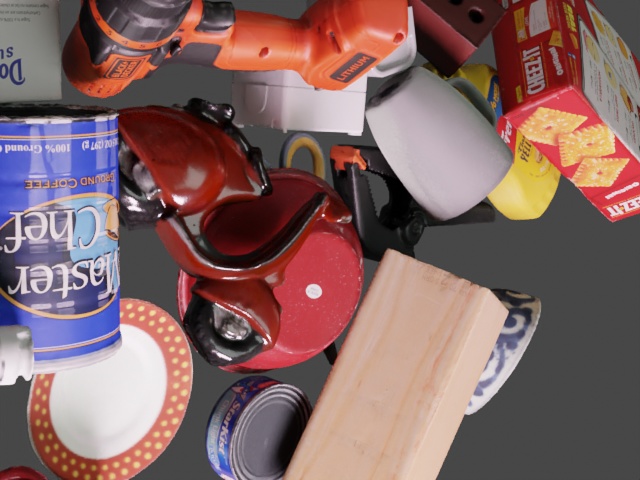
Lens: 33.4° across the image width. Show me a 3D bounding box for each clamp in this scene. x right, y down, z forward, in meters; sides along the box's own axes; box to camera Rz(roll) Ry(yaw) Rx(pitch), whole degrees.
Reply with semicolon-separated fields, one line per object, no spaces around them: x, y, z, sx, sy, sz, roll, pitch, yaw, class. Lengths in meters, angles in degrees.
0.066;-0.002;0.891;0.209;0.036;0.164;39;72;-44;clamp

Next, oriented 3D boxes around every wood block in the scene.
0.058;0.124;0.820;0.206;0.090;0.090;-65;157;-5;wood block

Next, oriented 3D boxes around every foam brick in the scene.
0.097;-0.180;0.847;0.078;0.051;0.053;39;62;-2;foam brick

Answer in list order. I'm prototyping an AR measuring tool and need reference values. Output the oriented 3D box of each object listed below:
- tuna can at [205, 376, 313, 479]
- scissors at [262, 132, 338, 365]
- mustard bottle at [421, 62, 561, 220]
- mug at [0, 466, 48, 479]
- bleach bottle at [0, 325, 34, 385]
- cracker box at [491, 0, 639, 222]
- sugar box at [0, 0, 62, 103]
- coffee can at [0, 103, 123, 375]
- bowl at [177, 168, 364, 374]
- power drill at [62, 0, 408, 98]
-0.046;0.148;0.814;0.085;0.034;0.086;-12;107;-43;tuna can
-0.005;0.001;0.835;0.096;0.016;0.201;-50;129;-23;scissors
0.143;-0.098;0.931;0.191;0.058;0.096;34;65;-43;mustard bottle
-0.174;0.202;0.668;0.117;0.093;0.081;-44;143;12;mug
-0.263;0.049;0.501;0.250;0.068;0.102;1;100;-27;bleach bottle
0.234;-0.135;0.963;0.213;0.072;0.164;34;44;-44;cracker box
-0.194;-0.165;0.592;0.093;0.048;0.176;-9;109;-43;sugar box
-0.166;-0.005;0.612;0.102;0.103;0.140;-9;105;-44;coffee can
-0.022;0.031;0.781;0.161;0.055;0.162;-14;114;-35;bowl
-0.046;-0.133;0.626;0.187;0.185;0.057;-2;81;-26;power drill
